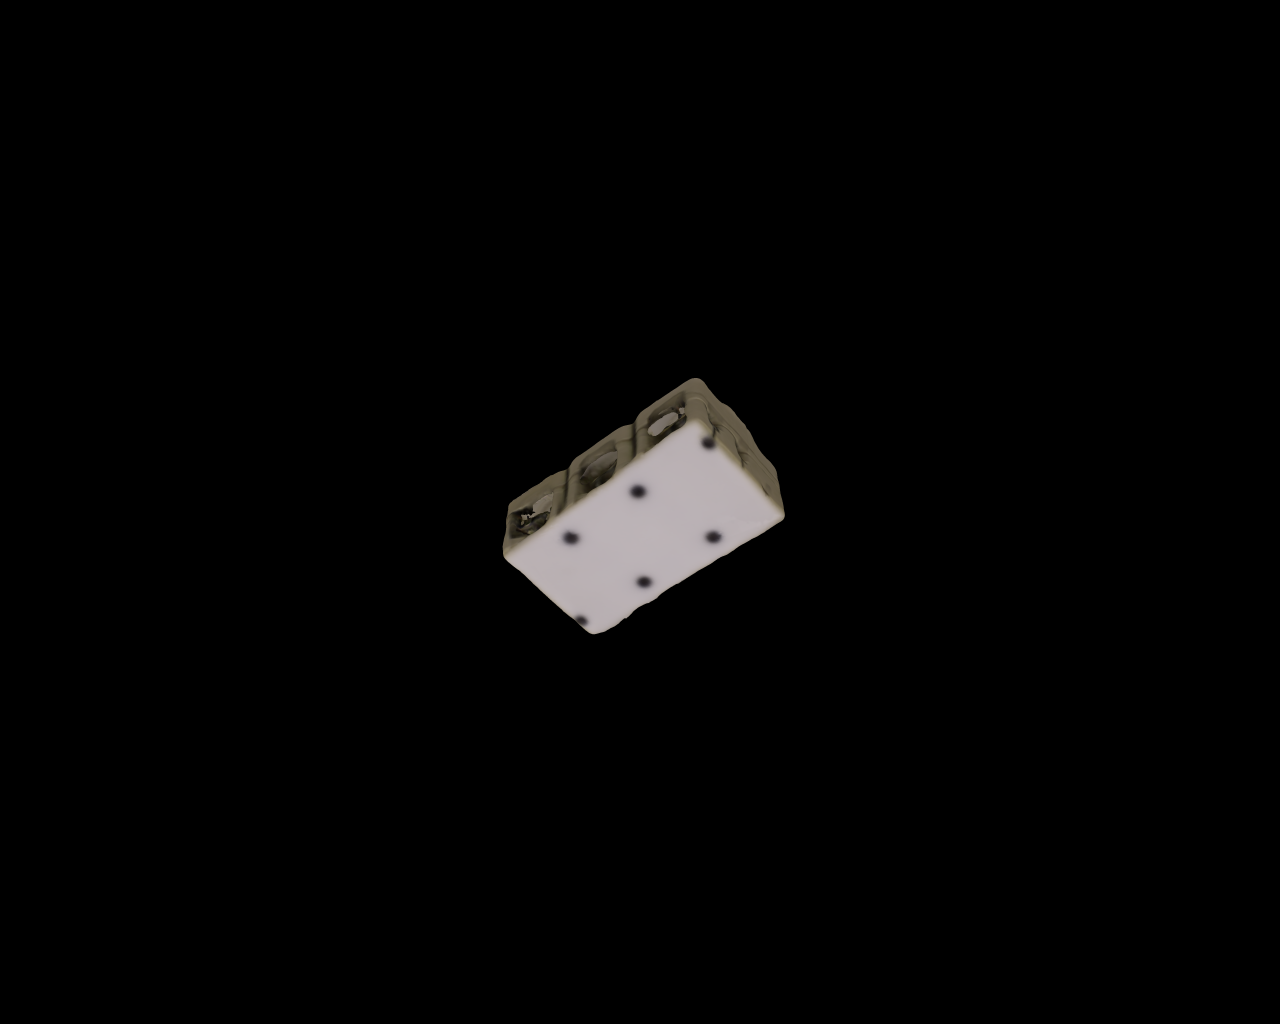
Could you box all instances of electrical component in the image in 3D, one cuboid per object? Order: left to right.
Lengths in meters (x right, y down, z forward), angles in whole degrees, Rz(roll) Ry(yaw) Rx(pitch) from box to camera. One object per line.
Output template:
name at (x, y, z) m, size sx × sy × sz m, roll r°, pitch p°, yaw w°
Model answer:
electrical component at (0.001, -0.003, 0.650) m, size 0.150 × 0.089 × 0.062 m, roll -33°, pitch 29°, yaw 21°
